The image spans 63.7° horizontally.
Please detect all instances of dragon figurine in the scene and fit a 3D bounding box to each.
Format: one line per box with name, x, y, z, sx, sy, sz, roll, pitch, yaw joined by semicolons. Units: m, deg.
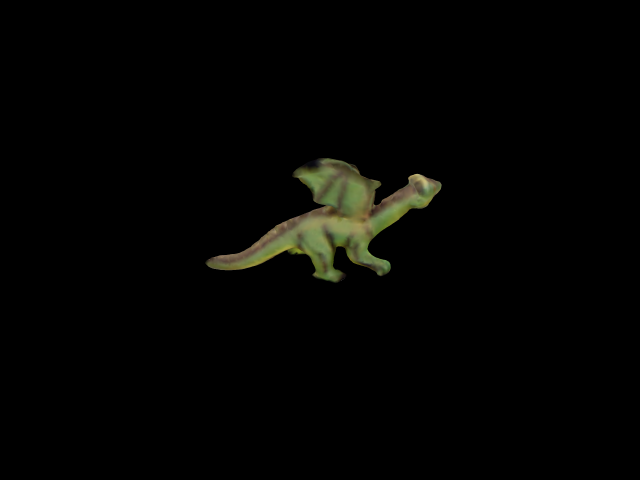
dragon figurine;0.003;-0.043;0.850;0.411;0.237;0.125;-6;44;-7
